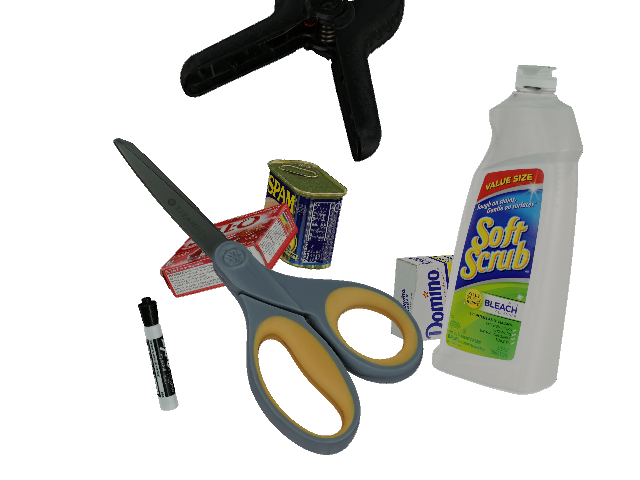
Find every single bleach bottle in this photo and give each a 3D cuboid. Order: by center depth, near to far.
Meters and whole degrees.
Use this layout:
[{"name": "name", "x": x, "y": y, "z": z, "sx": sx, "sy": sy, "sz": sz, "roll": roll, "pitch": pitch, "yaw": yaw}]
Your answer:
[{"name": "bleach bottle", "x": 0.150, "y": -0.012, "z": 0.843, "sx": 0.103, "sy": 0.251, "sz": 0.067, "roll": 14, "pitch": 16, "yaw": 40}]

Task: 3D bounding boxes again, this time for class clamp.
[{"name": "clamp", "x": 0.010, "y": -0.121, "z": 0.637, "sx": 0.120, "sy": 0.171, "sz": 0.039, "roll": 32, "pitch": -28, "yaw": 7}]

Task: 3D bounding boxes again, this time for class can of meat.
[{"name": "can of meat", "x": -0.021, "y": -0.027, "z": 1.092, "sx": 0.057, "sy": 0.084, "sz": 0.102, "roll": -1, "pitch": 23, "yaw": -26}]

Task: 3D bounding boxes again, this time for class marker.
[{"name": "marker", "x": -0.167, "y": 0.116, "z": 1.098, "sx": 0.020, "sy": 0.121, "sz": 0.020, "roll": -10, "pitch": 14, "yaw": 2}]

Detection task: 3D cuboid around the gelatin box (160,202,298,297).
[{"name": "gelatin box", "x": -0.070, "y": 0.007, "z": 0.830, "sx": 0.089, "sy": 0.030, "sz": 0.073, "roll": -15, "pitch": 21, "yaw": 26}]

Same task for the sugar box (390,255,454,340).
[{"name": "sugar box", "x": 0.168, "y": 0.064, "z": 1.250, "sx": 0.175, "sy": 0.093, "sz": 0.048, "roll": -4, "pitch": 14, "yaw": -32}]

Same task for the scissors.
[{"name": "scissors", "x": -0.023, "y": 0.011, "z": 0.532, "sx": 0.096, "sy": 0.202, "sz": 0.016, "roll": -19, "pitch": -28, "yaw": -19}]
